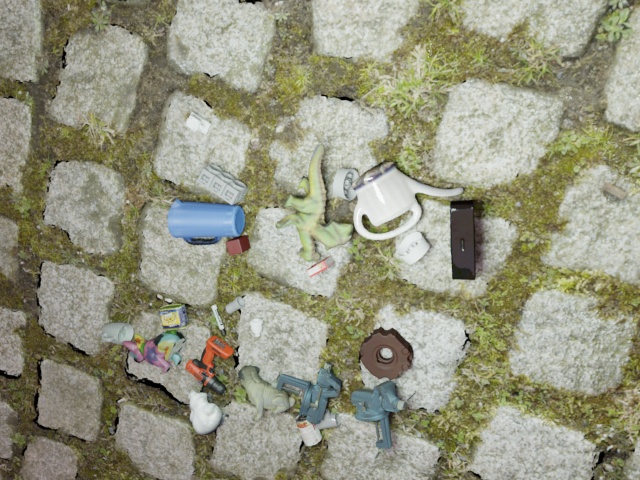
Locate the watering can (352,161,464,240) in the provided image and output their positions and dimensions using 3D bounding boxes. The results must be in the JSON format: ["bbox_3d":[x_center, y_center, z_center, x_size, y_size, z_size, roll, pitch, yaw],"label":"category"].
[{"bbox_3d":[0.248,-0.145,1.600,0.347,0.104,0.224,-30,92,6],"label":"watering can"}]

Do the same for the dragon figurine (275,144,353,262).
[{"bbox_3d":[0.005,-0.083,1.649,0.243,0.124,0.402,35,126,7],"label":"dragon figurine"}]

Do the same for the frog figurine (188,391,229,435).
[{"bbox_3d":[-0.445,0.650,1.952,0.136,0.125,0.158,-24,107,39],"label":"frog figurine"}]
